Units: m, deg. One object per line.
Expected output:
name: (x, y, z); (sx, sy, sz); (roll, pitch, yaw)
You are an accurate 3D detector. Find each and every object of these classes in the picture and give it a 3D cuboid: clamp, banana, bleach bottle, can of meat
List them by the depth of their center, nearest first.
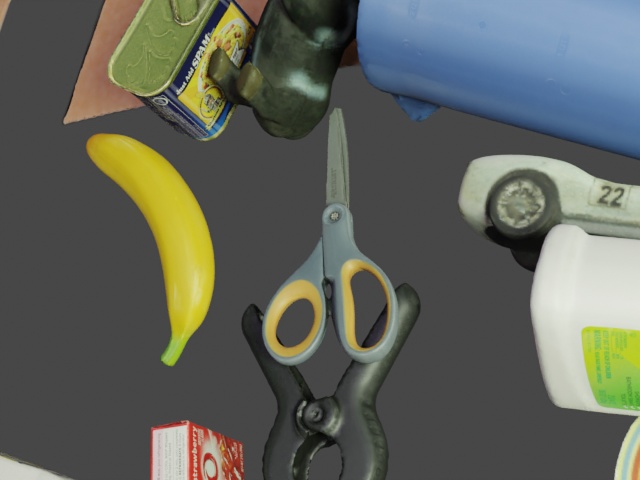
bleach bottle: (0.234, 0.048, 0.508); (0.251, 0.102, 0.068); (3, 46, 26)
clamp: (-0.005, 0.106, 0.658); (0.120, 0.039, 0.171); (-3, 62, 30)
banana: (-0.116, -0.012, 0.754); (0.070, 0.037, 0.198); (-30, 61, 11)
can of meat: (-0.090, -0.132, 0.762); (0.058, 0.083, 0.102); (24, 82, 30)

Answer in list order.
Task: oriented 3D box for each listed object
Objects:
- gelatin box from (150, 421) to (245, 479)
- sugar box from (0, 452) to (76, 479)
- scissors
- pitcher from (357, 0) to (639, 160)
gelatin box: (-0.072, 0.161, 0.646); (0.030, 0.073, 0.089); (-13, 65, 20)
sugar box: (-0.246, 0.187, 0.733); (0.176, 0.048, 0.093); (13, 77, 24)
scissors: (-0.005, 0.001, 0.690); (0.096, 0.016, 0.202); (-25, 50, 9)
pitcher: (0.153, -0.127, 0.618); (0.243, 0.149, 0.145); (22, 78, 26)
